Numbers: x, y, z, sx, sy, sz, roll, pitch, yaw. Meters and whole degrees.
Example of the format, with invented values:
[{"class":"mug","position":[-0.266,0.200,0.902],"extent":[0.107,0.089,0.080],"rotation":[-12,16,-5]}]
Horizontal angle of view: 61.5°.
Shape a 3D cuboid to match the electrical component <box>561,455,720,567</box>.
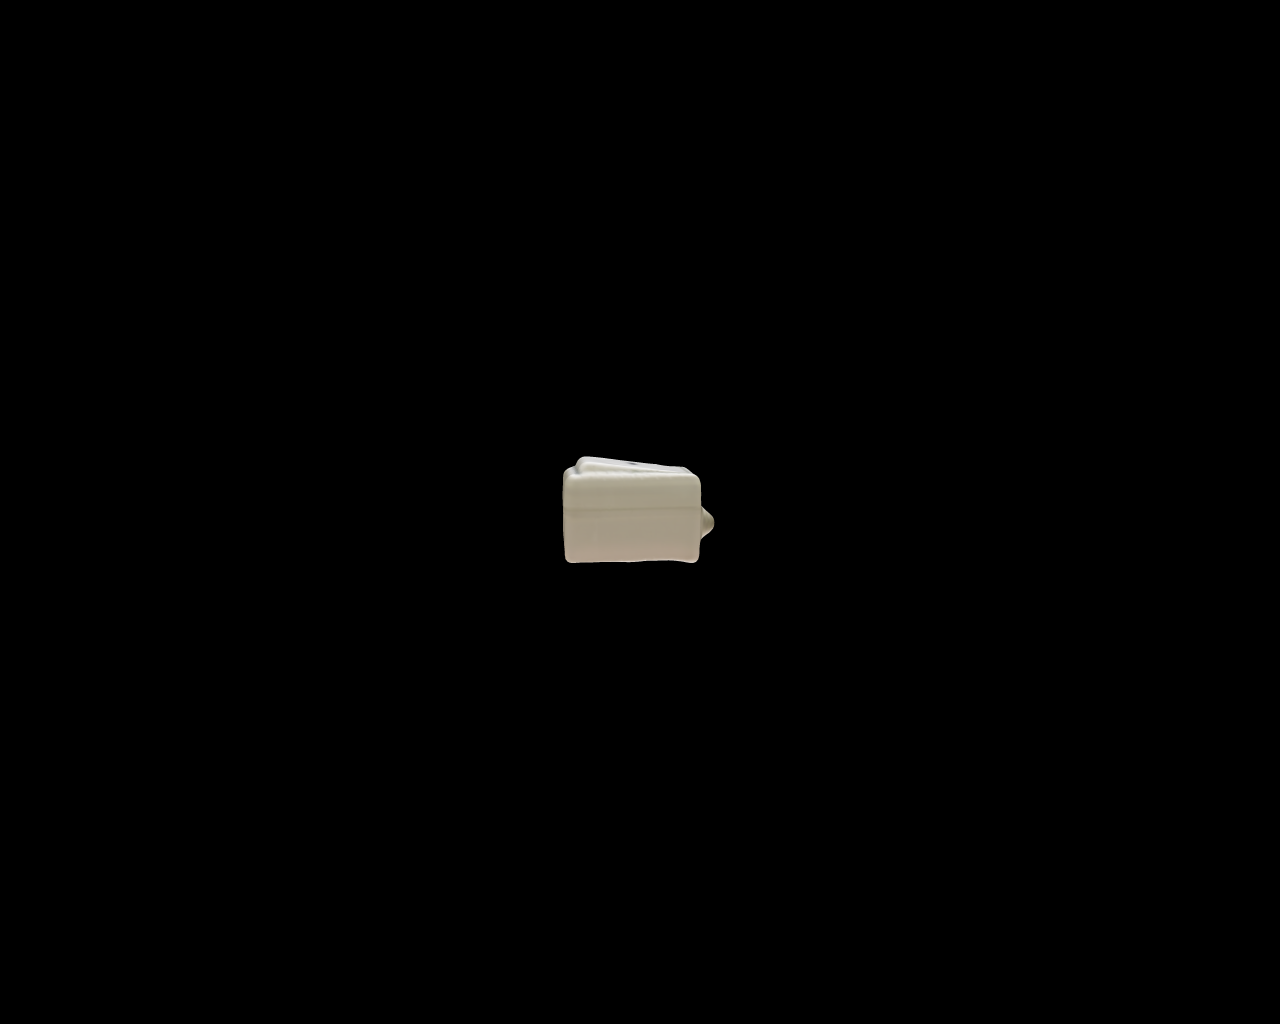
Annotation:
[{"class":"electrical component","position":[0.001,-0.003,0.650],"extent":[0.096,0.061,0.062],"rotation":[-1,8,-5]}]
